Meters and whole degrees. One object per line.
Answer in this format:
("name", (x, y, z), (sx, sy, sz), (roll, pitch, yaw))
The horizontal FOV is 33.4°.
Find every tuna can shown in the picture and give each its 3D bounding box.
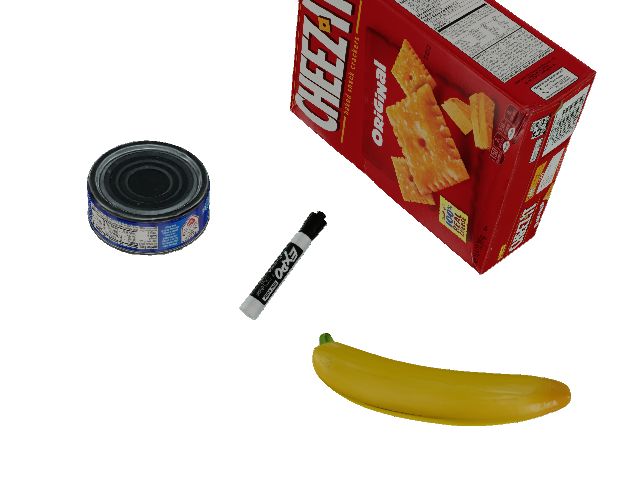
("tuna can", (-0.120, -0.031, 0.746), (0.086, 0.034, 0.086), (4, 44, -4))

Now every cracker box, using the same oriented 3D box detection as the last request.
("cracker box", (0.072, -0.103, 0.757), (0.072, 0.164, 0.214), (-33, 61, -28))

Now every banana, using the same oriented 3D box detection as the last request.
("banana", (0.068, 0.096, 0.737), (0.198, 0.037, 0.069), (11, 35, 29))

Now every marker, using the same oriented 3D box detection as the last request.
("marker", (-0.033, 0.021, 0.998), (0.020, 0.121, 0.020), (34, -16, 11))
